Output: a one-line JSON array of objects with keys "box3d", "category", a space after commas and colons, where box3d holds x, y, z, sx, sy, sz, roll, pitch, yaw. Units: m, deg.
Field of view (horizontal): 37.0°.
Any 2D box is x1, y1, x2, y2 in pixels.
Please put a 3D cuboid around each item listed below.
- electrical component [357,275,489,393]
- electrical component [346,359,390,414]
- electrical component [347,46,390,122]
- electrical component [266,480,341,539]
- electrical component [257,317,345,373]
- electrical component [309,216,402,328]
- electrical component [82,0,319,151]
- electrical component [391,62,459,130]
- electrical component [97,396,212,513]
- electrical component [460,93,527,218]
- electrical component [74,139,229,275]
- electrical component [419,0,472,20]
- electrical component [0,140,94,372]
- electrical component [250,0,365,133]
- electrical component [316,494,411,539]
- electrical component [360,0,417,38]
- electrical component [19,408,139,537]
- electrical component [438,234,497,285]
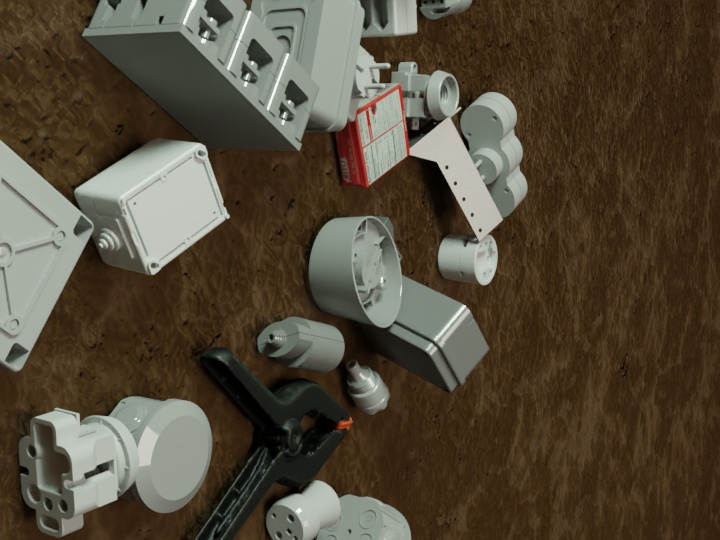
[{"box3d": [0.057, 0.058, 1.024, 0.057, 0.113, 0.078, -48, 136, -17], "category": "electrical component"}, {"box3d": [0.004, 0.109, 1.026, 0.035, 0.035, 0.061, -61, 138, -32], "category": "electrical component"}, {"box3d": [-0.009, -0.166, 0.925, 0.047, 0.077, 0.065, 31, 69, -55], "category": "electrical component"}, {"box3d": [-0.050, 0.216, 0.949, 0.055, 0.045, 0.045, -20, 111, -55], "category": "electrical component"}, {"box3d": [-0.053, 0.063, 0.922, 0.081, 0.043, 0.043, 19, 79, -57], "category": "electrical component"}, {"box3d": [0.000, 0.000, 0.976, 0.099, 0.064, 0.099, -13, 106, -56], "category": "electrical component"}, {"box3d": [-0.106, -0.149, 0.762, 0.150, 0.089, 0.061, 42, 60, -52], "category": "electrical component"}, {"box3d": [0.064, -0.171, 1.058, 0.048, 0.055, 0.066, -7, 100, -57], "category": "electrical component"}, {"box3d": [-0.149, 0.131, 0.775, 0.080, 0.051, 0.080, -13, 106, -56], "category": "electrical component"}, {"box3d": [0.143, -0.119, 1.193, 0.074, 0.052, 0.138, -45, 130, -45], "category": "electrical component"}, {"box3d": [-0.150, -0.042, 0.743, 0.096, 0.061, 0.061, -42, 129, -37], "category": "electrical component"}, {"box3d": [0.086, -0.276, 1.094, 0.046, 0.040, 0.040, -32, 121, -44], "category": "electrical component"}, {"box3d": [-0.226, -0.012, 0.626, 0.108, 0.056, 0.108, 50, 53, -48], "category": "electrical component"}, {"box3d": [-0.047, -0.169, 0.864, 0.057, 0.078, 0.113, 17, 80, -54], "category": "electrical component"}, {"box3d": [0.003, 0.252, 1.006, 0.051, 0.080, 0.080, 43, 59, -45], "category": "electrical component"}, {"box3d": [0.023, -0.237, 0.975, 0.077, 0.066, 0.047, -24, 114, -54], "category": "electrical component"}, {"box3d": [-0.185, 0.129, 0.713, 0.057, 0.058, 0.078, -14, 106, -53], "category": "electrical component"}, {"box3d": [0.117, -0.013, 1.173, 0.055, 0.047, 0.055, -13, 106, -56], "category": "electrical component"}]
